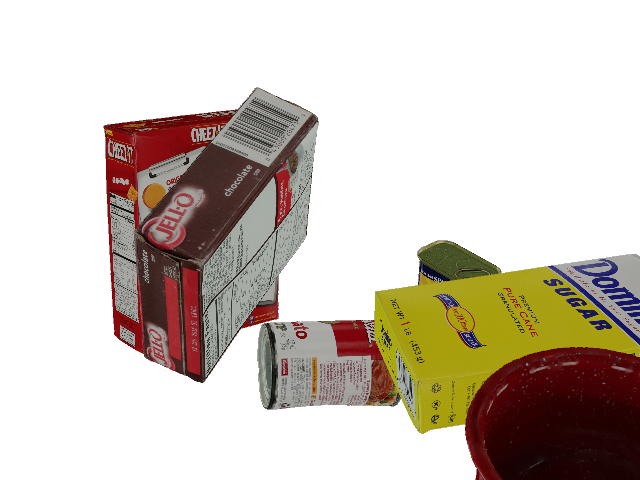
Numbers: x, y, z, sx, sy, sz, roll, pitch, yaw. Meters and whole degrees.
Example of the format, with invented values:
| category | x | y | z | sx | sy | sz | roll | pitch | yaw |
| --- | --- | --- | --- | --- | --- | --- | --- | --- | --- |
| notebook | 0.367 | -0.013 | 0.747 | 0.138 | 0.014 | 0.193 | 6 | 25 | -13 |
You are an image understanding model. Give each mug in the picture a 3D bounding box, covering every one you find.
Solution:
| category | x | y | z | sx | sy | sz | roll | pitch | yaw |
| --- | --- | --- | --- | --- | --- | --- | --- | --- | --- |
| mug | 0.109 | 0.101 | 0.389 | 0.117 | 0.081 | 0.093 | 5 | 36 | 9 |

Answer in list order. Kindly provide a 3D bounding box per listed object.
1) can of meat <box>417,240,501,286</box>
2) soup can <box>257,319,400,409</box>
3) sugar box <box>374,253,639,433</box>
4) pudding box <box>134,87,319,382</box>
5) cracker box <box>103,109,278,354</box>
| category | x | y | z | sx | sy | sz | roll | pitch | yaw |
| --- | --- | --- | --- | --- | --- | --- | --- | --- | --- |
| can of meat | 0.160 | 0.061 | 1.258 | 0.057 | 0.084 | 0.102 | -23 | 39 | -34 |
| soup can | 0.006 | 0.096 | 0.822 | 0.102 | 0.068 | 0.068 | 0 | 0 | -12 |
| sugar box | 0.128 | 0.057 | 0.637 | 0.176 | 0.048 | 0.093 | -10 | 34 | -9 |
| pudding box | -0.043 | -0.003 | 0.505 | 0.039 | 0.090 | 0.113 | 25 | 51 | 15 |
| cracker box | -0.123 | -0.014 | 1.043 | 0.163 | 0.214 | 0.072 | -12 | 20 | -38 |
